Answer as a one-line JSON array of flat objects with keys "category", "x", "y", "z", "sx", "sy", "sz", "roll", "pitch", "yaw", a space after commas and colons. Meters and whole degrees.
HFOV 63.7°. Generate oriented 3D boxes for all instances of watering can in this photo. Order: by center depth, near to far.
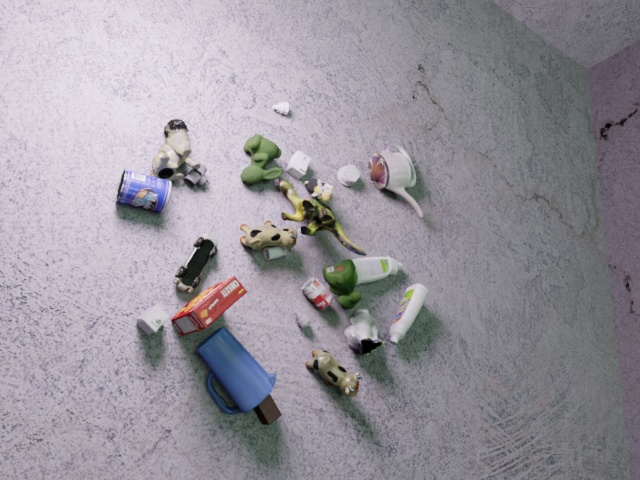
[{"category": "watering can", "x": 0.323, "y": -0.251, "z": 2.162, "sx": 0.225, "sy": 0.102, "sz": 0.351, "roll": -6, "pitch": 76, "yaw": -33}]

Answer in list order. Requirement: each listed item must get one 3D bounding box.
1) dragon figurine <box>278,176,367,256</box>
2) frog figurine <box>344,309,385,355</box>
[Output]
[{"category": "dragon figurine", "x": 0.006, "y": -0.093, "z": 1.854, "sx": 0.410, "sy": 0.120, "sz": 0.246, "roll": 36, "pitch": 23, "yaw": -2}, {"category": "frog figurine", "x": 0.147, "y": 0.328, "z": 1.861, "sx": 0.137, "sy": 0.120, "sz": 0.163, "roll": -2, "pitch": 39, "yaw": -25}]
